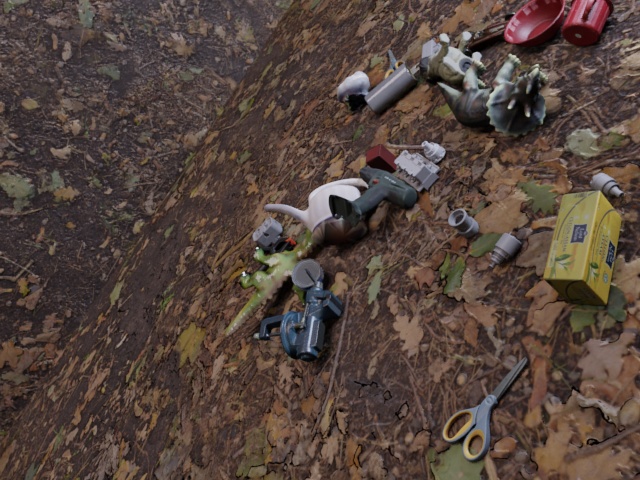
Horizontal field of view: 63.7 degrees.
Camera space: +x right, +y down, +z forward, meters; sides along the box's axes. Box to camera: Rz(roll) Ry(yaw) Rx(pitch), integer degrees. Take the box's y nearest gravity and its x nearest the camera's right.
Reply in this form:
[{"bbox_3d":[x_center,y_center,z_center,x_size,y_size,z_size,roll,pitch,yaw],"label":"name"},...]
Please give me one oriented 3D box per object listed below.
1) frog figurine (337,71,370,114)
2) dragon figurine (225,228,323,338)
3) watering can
[{"bbox_3d":[0.118,-0.548,1.837,0.134,0.122,0.163,-50,37,45],"label":"frog figurine"},{"bbox_3d":[-0.107,0.124,1.486,0.243,0.120,0.416,7,64,46],"label":"dragon figurine"},{"bbox_3d":[0.004,-0.074,1.469,0.347,0.102,0.230,-16,43,9],"label":"watering can"}]
